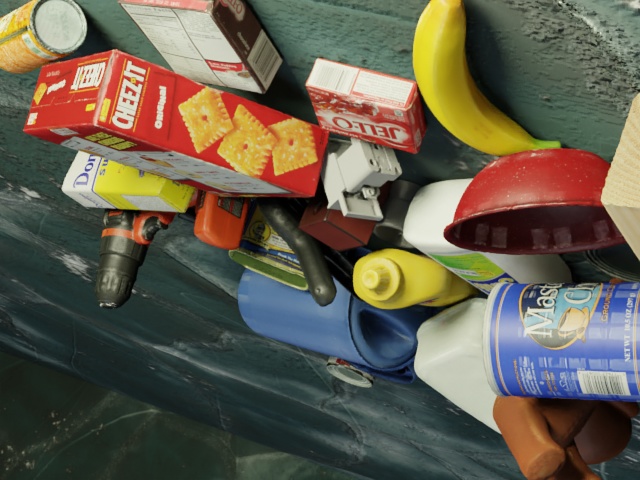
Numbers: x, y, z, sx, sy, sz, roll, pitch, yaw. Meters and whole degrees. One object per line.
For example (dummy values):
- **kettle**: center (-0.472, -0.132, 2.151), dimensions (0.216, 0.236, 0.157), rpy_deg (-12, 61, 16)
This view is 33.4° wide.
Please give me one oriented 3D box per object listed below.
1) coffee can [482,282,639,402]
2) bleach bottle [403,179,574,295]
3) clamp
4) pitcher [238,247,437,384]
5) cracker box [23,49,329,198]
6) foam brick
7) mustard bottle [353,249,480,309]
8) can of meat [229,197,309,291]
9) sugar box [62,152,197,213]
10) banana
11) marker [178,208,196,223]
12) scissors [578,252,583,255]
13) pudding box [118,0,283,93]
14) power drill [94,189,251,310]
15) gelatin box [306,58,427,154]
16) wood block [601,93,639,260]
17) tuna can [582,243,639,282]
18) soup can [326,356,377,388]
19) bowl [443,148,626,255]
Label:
- **coffee can**: center (0.223, 0.087, 0.923), dimensions (0.140, 0.102, 0.102), rpy_deg (-2, 152, 29)
- **bleach bottle**: center (0.192, 0.029, 1.018), dimensions (0.103, 0.068, 0.250), rpy_deg (0, 154, 47)
- **clamp**: center (-0.007, 0.001, 1.095), dimensions (0.171, 0.039, 0.120), rpy_deg (60, -164, 23)
- **pitcher**: center (0.015, 0.082, 1.256), dimensions (0.144, 0.149, 0.243), rpy_deg (9, 177, -37)
- **cracker box**: center (-0.125, -0.097, 0.934), dimensions (0.213, 0.072, 0.164), rpy_deg (18, 172, -34)
- **foam brick**: center (0.025, -0.036, 1.003), dimensions (0.051, 0.078, 0.053), rpy_deg (31, 158, -22)
- **mustard bottle**: center (0.087, 0.038, 1.054), dimensions (0.096, 0.058, 0.191), rpy_deg (3, 179, 26)
- **can of meat**: center (-0.039, -0.003, 1.158), dimensions (0.102, 0.084, 0.057), rpy_deg (22, 161, 2)
- **sugar box**: center (-0.189, -0.080, 1.105), dimensions (0.177, 0.093, 0.048), rpy_deg (5, 155, 42)
- **banana**: center (0.108, -0.111, 0.771), dimensions (0.070, 0.037, 0.197), rpy_deg (-21, 144, 25)
- **marker**: center (-0.124, -0.013, 1.330), dimensions (0.121, 0.020, 0.020), rpy_deg (26, 161, -11)
- **scissors**: center (0.306, 0.029, 0.953), dimensions (0.201, 0.016, 0.096), rpy_deg (27, 160, -13)
- **pudding box**: center (-0.093, -0.165, 0.843), dimensions (0.090, 0.039, 0.113), rpy_deg (14, 159, 28)
- **power drill**: center (-0.161, -0.019, 1.127), dimensions (0.188, 0.184, 0.057), rpy_deg (-7, 155, 40)
- **gelatin box**: center (0.039, -0.107, 0.863), dimensions (0.089, 0.030, 0.073), rpy_deg (17, 161, 17)
- **wood block**: center (0.284, -0.010, 0.754), dimensions (0.090, 0.090, 0.205), rpy_deg (8, 157, 39)
- **tuna can**: center (0.268, 0.006, 0.904), dimensions (0.086, 0.033, 0.086), rpy_deg (20, 161, 7)
- **soup can**: center (0.056, 0.134, 1.400), dimensions (0.068, 0.102, 0.068), rpy_deg (21, 160, 8)
- **bowl**: center (0.175, -0.031, 0.828), dimensions (0.162, 0.055, 0.162), rpy_deg (-1, 167, 0)
